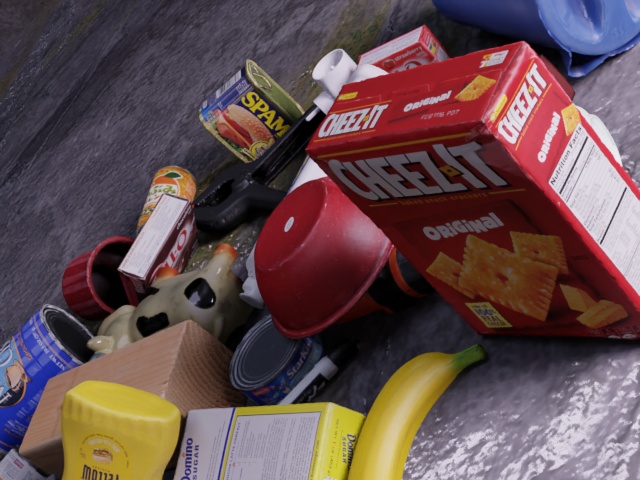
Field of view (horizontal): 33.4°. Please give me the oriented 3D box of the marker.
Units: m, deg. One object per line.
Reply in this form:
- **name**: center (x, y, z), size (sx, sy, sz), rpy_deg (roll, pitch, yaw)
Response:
- **marker**: center (-0.011, 0.125, 0.897), size (0.121, 0.020, 0.020), rpy_deg (-46, 29, 1)

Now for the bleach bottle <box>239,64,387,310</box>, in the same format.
- **bleach bottle**: center (-0.001, -0.046, 1.036), size (0.250, 0.068, 0.103), rpy_deg (-59, 3, -18)

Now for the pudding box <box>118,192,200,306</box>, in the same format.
- **pudding box**: center (-0.176, 0.017, 1.179), size (0.039, 0.090, 0.113), rpy_deg (18, 60, 11)

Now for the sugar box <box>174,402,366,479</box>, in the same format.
- **sugar box**: center (-0.045, 0.179, 0.832), size (0.177, 0.048, 0.093), rpy_deg (-13, 59, 48)

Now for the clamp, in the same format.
- **clamp**: center (-0.072, -0.067, 1.201), size (0.210, 0.036, 0.164), rpy_deg (-20, 38, 39)

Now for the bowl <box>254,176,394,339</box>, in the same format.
- **bowl**: center (-0.006, 0.001, 0.903), size (0.162, 0.055, 0.162), rpy_deg (-39, 29, 27)

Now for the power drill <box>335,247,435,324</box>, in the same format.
- **power drill**: center (0.080, -0.025, 0.921), size (0.185, 0.057, 0.187), rpy_deg (-24, 36, 39)

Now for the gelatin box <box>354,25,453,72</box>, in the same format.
- **gelatin box**: center (0.090, -0.167, 1.072), size (0.089, 0.073, 0.030), rpy_deg (-19, 40, 40)

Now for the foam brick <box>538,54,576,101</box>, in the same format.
- **foam brick**: center (0.170, -0.119, 0.928), size (0.078, 0.051, 0.053), rpy_deg (-9, 47, 48)

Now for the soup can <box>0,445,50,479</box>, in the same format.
- **soup can**: center (-0.312, 0.266, 1.070), size (0.102, 0.068, 0.069), rpy_deg (-52, 29, -11)

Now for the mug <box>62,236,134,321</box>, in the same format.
- **mug**: center (-0.238, 0.044, 1.241), size (0.117, 0.093, 0.082), rpy_deg (-29, 8, -40)

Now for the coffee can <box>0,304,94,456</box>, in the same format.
- **coffee can**: center (-0.318, 0.155, 1.179), size (0.140, 0.102, 0.103), rpy_deg (-43, 29, 6)

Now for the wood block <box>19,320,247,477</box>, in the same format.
- **wood block**: center (-0.173, 0.160, 0.995), size (0.206, 0.090, 0.090), rpy_deg (-23, 37, 35)

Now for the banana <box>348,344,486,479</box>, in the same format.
- **banana**: center (0.054, 0.152, 0.758), size (0.070, 0.037, 0.197), rpy_deg (-11, 44, 49)

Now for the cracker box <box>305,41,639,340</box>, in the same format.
- **cracker box**: center (0.117, -0.020, 0.705), size (0.164, 0.213, 0.072), rpy_deg (-5, 48, 51)

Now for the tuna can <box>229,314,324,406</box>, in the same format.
- **tuna can**: center (-0.038, 0.105, 0.942), size (0.086, 0.033, 0.086), rpy_deg (-33, 31, 23)

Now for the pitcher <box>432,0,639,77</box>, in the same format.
- **pitcher**: center (0.196, -0.255, 0.980), size (0.149, 0.145, 0.243), rpy_deg (-44, 25, -5)

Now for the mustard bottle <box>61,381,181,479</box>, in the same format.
- **mustard bottle**: center (-0.176, 0.220, 0.890), size (0.058, 0.096, 0.192), rpy_deg (-36, -42, -72)

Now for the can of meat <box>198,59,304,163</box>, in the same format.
- **can of meat**: center (-0.079, -0.144, 1.240), size (0.084, 0.102, 0.057), rpy_deg (-38, 30, 19)
